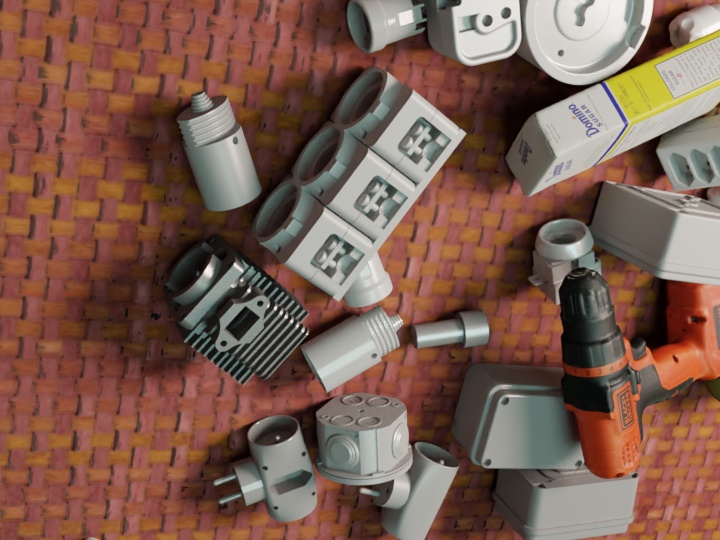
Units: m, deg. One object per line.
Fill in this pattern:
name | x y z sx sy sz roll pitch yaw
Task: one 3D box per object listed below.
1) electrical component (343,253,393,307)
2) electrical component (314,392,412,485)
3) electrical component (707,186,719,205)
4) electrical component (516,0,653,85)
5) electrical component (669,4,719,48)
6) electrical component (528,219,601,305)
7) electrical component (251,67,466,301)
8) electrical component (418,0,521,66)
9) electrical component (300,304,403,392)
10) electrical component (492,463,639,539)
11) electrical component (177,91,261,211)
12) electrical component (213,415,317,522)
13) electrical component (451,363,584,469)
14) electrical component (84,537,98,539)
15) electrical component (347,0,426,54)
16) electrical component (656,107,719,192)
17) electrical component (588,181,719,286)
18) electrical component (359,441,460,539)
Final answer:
electrical component | 0.000 0.000 0.842 0.040 0.040 0.046 -24 112 -12
electrical component | 0.002 0.137 0.877 0.080 0.080 0.051 -9 109 -19
electrical component | 0.331 -0.045 0.957 0.044 0.044 0.065 -21 112 -13
electrical component | 0.158 -0.199 0.811 0.108 0.060 0.108 -8 114 -19
electrical component | 0.285 -0.201 0.878 0.061 0.035 0.035 -27 119 -13
electrical component | 0.173 -0.009 0.905 0.066 0.048 0.055 -21 125 -13
electrical component | -0.008 -0.067 0.781 0.062 0.089 0.150 34 95 -30
electrical component | 0.077 -0.202 0.777 0.054 0.059 0.095 -16 116 -16
electrical component | -0.002 0.059 0.862 0.081 0.043 0.043 -29 119 -9
electrical component | 0.186 0.202 0.979 0.113 0.078 0.057 -2 109 -22
electrical component | -0.102 -0.087 0.761 0.043 0.043 0.081 -23 118 -12
electrical component | -0.080 0.167 0.875 0.079 0.043 0.077 -18 117 -14
electrical component | 0.146 0.130 0.944 0.113 0.057 0.078 5 109 -24
electrical component | -0.208 0.288 0.865 0.108 0.056 0.109 -48 120 2
electrical component | 0.019 -0.181 0.775 0.046 0.040 0.040 -21 118 -20
electrical component | 0.304 -0.112 0.905 0.047 0.083 0.075 56 46 -30
electrical component | 0.267 -0.030 0.898 0.109 0.109 0.056 7 106 -24
electrical component | 0.037 0.189 0.932 0.079 0.043 0.077 17 104 -27
